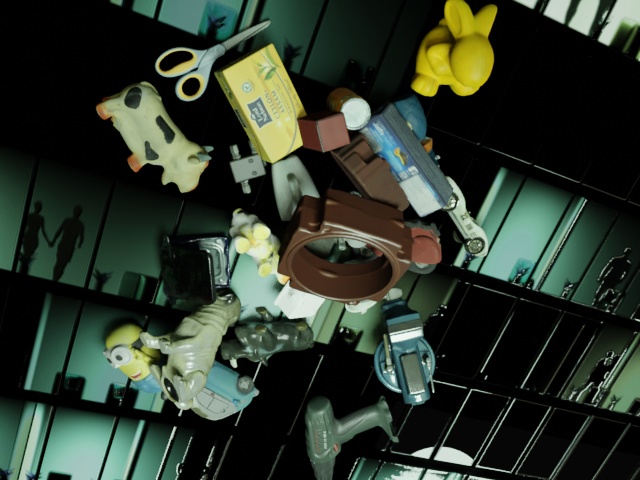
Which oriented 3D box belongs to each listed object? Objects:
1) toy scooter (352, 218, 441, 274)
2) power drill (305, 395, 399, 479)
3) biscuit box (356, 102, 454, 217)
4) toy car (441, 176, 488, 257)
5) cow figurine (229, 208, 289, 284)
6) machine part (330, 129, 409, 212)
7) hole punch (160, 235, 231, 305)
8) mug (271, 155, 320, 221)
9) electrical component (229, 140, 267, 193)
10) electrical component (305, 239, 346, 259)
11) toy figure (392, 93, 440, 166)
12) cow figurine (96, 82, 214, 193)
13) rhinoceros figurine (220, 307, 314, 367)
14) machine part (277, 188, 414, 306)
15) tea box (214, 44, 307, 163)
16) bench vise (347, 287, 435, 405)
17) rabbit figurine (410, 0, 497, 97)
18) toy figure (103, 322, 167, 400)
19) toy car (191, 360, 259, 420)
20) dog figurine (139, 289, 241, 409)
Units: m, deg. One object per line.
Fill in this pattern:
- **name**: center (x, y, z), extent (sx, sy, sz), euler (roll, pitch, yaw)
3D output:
- **toy scooter**: center (0.161, -0.012, 1.044), extent (0.184, 0.075, 0.135), euler (11, 108, -10)
- **power drill**: center (0.068, 0.440, 1.215), extent (0.207, 0.086, 0.231), euler (-13, 112, 3)
- **biscuit box**: center (0.150, -0.140, 0.940), extent (0.059, 0.063, 0.202), euler (-26, 108, 41)
- **toy car**: center (0.269, -0.048, 1.047), extent (0.056, 0.074, 0.201), euler (-36, 114, 5)
- **cow figurine**: center (-0.106, 0.015, 1.001), extent (0.068, 0.098, 0.167), euler (-38, 133, 0)
- **machine part**: center (0.084, -0.114, 0.935), extent (0.056, 0.179, 0.179), euler (-39, 114, 2)
- **hole punch**: center (-0.228, 0.049, 0.995), extent (0.116, 0.092, 0.142), euler (8, 116, 18)
- **mug**: center (-0.049, -0.094, 0.955), extent (0.081, 0.109, 0.107), euler (-20, 101, 3)
- **electrical component**: center (-0.128, -0.132, 0.965), extent (0.063, 0.021, 0.093), euler (-16, 114, -5)
- **electrical component**: center (-0.001, -0.002, 1.030), extent (0.102, 0.045, 0.078), euler (22, 105, -18)
- **toy figure**: center (0.177, -0.189, 0.980), extent (0.064, 0.058, 0.154), euler (-33, 113, -22)
- **cow figurine**: center (-0.263, -0.167, 0.894), extent (0.127, 0.085, 0.194), euler (-24, 114, 6)
- **rhinoceros figurine**: center (-0.107, 0.198, 1.083), extent (0.190, 0.073, 0.111), euler (-9, 124, -9)
- **machine part**: center (0.039, 0.020, 0.904), extent (0.201, 0.087, 0.201), euler (16, 140, -12)
- **tea box**: center (-0.090, -0.226, 0.898), extent (0.098, 0.068, 0.169), euler (-36, 117, -12)
- **bench vise**: center (0.154, 0.206, 1.068), extent (0.129, 0.240, 0.223), euler (-24, 82, -3)
- **rabbit figurine**: center (0.238, -0.305, 0.883), extent (0.122, 0.173, 0.162), euler (9, 114, -10)
- **toy figure**: center (-0.343, 0.236, 1.044), extent (0.082, 0.089, 0.180), euler (-34, 122, 9)
- **toy car**: center (-0.210, 0.300, 1.065), extent (0.161, 0.109, 0.103), euler (34, 58, -18)
- **dog figurine**: center (-0.213, 0.199, 1.004), extent (0.190, 0.121, 0.172), euler (-25, 119, -40)
